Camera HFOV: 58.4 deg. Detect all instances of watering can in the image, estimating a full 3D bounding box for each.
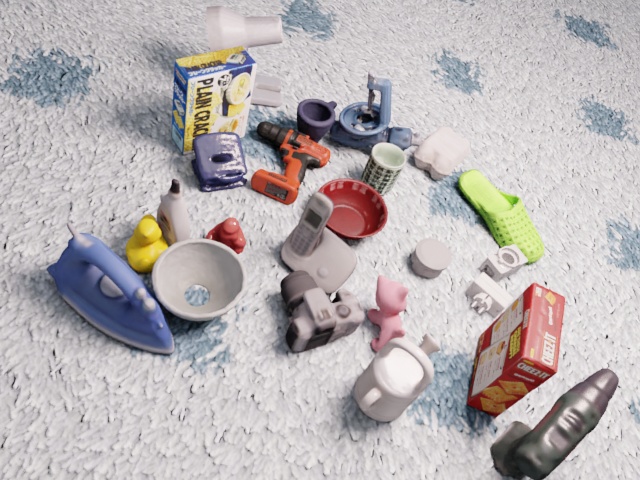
[{"bbox_3d":[0.135,0.222,0.971,0.101,0.194,0.173,28,52,5],"label":"watering can"}]

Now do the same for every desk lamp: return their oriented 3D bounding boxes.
[{"bbox_3d":[-0.173,-0.437,1.344,0.203,0.213,0.118,4,54,-14],"label":"desk lamp"}]

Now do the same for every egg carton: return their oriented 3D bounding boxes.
[{"bbox_3d":[0.303,-0.218,1.423,0.107,0.069,0.150,38,53,12],"label":"egg carton"}]

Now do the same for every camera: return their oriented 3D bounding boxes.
[{"bbox_3d":[-0.006,0.117,1.063,0.143,0.101,0.136,-14,60,-25],"label":"camera"}]

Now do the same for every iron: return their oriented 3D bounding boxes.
[{"bbox_3d":[-0.337,0.080,0.963,0.258,0.141,0.119,37,53,11],"label":"iron"}]

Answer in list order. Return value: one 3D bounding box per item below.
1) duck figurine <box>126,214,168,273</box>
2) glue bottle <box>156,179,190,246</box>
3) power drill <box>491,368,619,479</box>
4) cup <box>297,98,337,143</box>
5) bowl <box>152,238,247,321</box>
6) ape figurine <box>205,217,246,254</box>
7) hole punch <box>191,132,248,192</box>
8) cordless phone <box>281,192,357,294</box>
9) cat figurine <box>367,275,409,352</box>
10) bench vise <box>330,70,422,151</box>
[{"bbox_3d":[-0.320,0.001,1.061,0.078,0.086,0.104,4,54,-14],"label":"duck figurine"},{"bbox_3d":[-0.271,-0.055,1.061,0.037,0.173,0.078,-32,69,-33],"label":"glue bottle"},{"bbox_3d":[0.386,0.322,0.966,0.230,0.208,0.075,-33,69,-33],"label":"power drill"},{"bbox_3d":[-0.009,-0.277,1.354,0.091,0.095,0.118,41,54,14],"label":"cup"},{"bbox_3d":[-0.219,0.083,1.039,0.167,0.074,0.167,8,53,-11],"label":"bowl"},{"bbox_3d":[-0.178,-0.010,1.108,0.078,0.092,0.076,24,52,1],"label":"ape figurine"},{"bbox_3d":[-0.210,-0.167,1.214,0.109,0.091,0.101,-12,59,-24],"label":"hole punch"},{"bbox_3d":[0.010,0.004,1.097,0.147,0.185,0.094,36,53,11],"label":"cordless phone"},{"bbox_3d":[0.137,0.135,1.084,0.067,0.117,0.127,1,55,-16],"label":"cat figurine"},{"bbox_3d":[0.144,-0.291,1.332,0.208,0.219,0.121,5,54,-13],"label":"bench vise"}]
